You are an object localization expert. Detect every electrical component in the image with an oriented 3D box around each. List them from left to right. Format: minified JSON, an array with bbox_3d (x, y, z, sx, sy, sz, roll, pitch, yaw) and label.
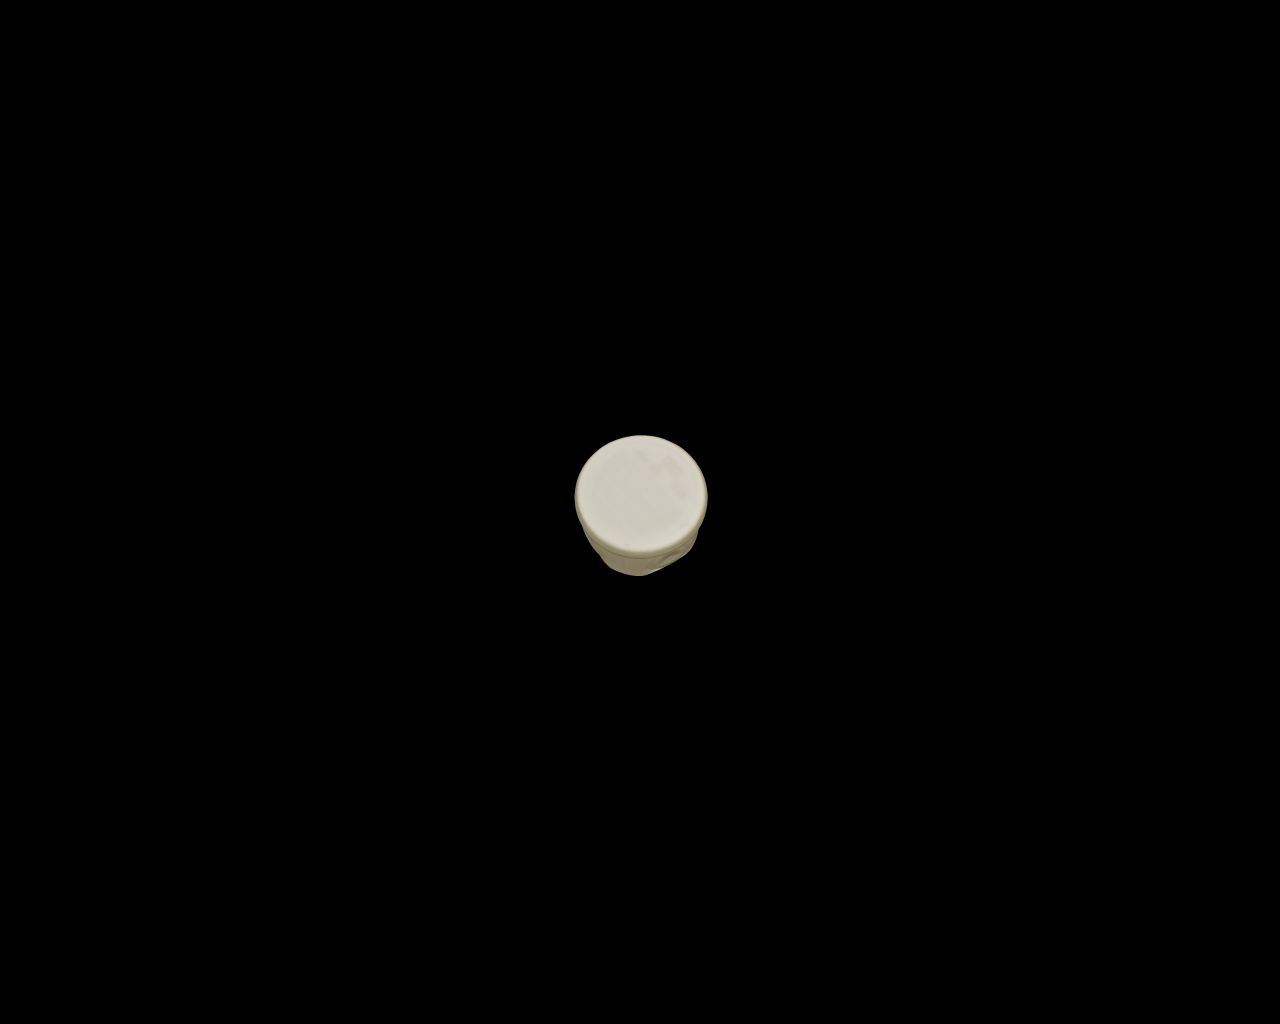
[{"bbox_3d":[0.001,-0.003,0.650,0.080,0.080,0.051,0,-23,0],"label":"electrical component"}]
